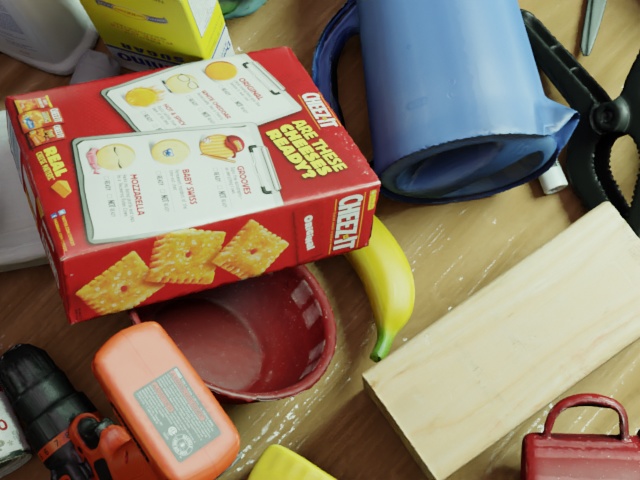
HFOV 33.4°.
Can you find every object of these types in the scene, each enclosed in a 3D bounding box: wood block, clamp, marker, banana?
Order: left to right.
[{"bbox_3d":[0.012,-0.004,0.793,0.069,0.037,0.198,-28,67,-28],"label":"banana"},{"bbox_3d":[0.138,0.075,0.748,0.206,0.091,0.090,-35,76,-5],"label":"wood block"},{"bbox_3d":[0.160,-0.093,0.824,0.020,0.020,0.121,-19,76,-2],"label":"marker"},{"bbox_3d":[0.224,-0.097,0.774,0.036,0.165,0.210,-4,80,-40],"label":"clamp"}]

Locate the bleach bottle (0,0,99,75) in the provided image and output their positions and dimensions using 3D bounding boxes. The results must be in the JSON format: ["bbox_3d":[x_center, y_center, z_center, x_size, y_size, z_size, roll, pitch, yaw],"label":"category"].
[{"bbox_3d":[-0.236,-0.203,0.754,0.102,0.251,0.068,23,78,8],"label":"bleach bottle"}]

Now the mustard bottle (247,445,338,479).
[{"bbox_3d":[-0.043,0.245,0.734,0.096,0.058,0.191,31,80,8],"label":"mustard bottle"}]

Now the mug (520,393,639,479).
[{"bbox_3d":[0.179,0.161,0.722,0.081,0.093,0.117,1,100,8],"label":"mug"}]

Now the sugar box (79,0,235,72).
[{"bbox_3d":[-0.120,-0.164,0.776,0.093,0.176,0.048,19,76,8],"label":"sugar box"}]

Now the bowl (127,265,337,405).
[{"bbox_3d":[-0.071,0.060,0.758,0.162,0.055,0.162,19,42,-18],"label":"bowl"}]

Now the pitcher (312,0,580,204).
[{"bbox_3d":[0.079,-0.154,0.794,0.149,0.145,0.243,-1,71,-23],"label":"pitcher"}]

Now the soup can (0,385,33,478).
[{"bbox_3d":[-0.258,0.124,0.771,0.068,0.068,0.102,-27,77,-4],"label":"soup can"}]

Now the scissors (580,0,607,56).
[{"bbox_3d":[0.217,-0.250,0.860,0.096,0.016,0.201,28,80,11],"label":"scissors"}]

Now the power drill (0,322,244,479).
[{"bbox_3d":[-0.138,0.123,0.708,0.057,0.188,0.184,-34,84,-36],"label":"power drill"}]

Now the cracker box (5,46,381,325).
[{"bbox_3d":[-0.091,-0.044,0.733,0.213,0.072,0.164,-14,49,-20],"label":"cracker box"}]
